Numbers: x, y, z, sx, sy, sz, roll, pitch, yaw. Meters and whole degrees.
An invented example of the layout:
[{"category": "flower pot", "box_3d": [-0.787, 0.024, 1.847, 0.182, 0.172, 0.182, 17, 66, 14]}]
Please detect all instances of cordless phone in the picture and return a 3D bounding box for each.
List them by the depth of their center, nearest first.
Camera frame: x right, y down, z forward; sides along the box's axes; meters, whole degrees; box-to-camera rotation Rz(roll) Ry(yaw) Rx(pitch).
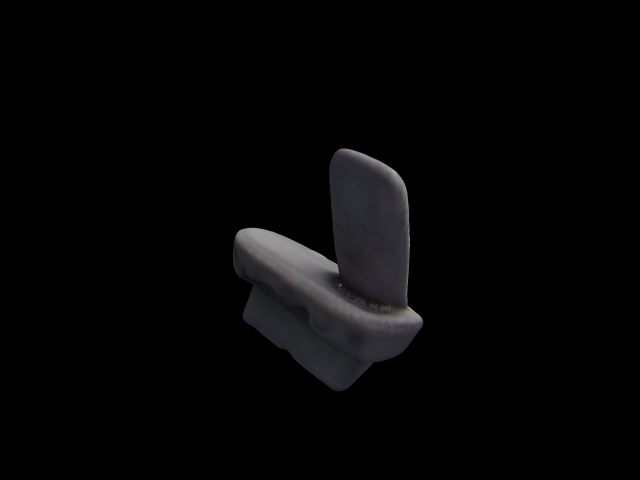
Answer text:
[{"category": "cordless phone", "box_3d": [0.004, 0.001, 0.400, 0.147, 0.185, 0.094, 27, 49, 27]}]
